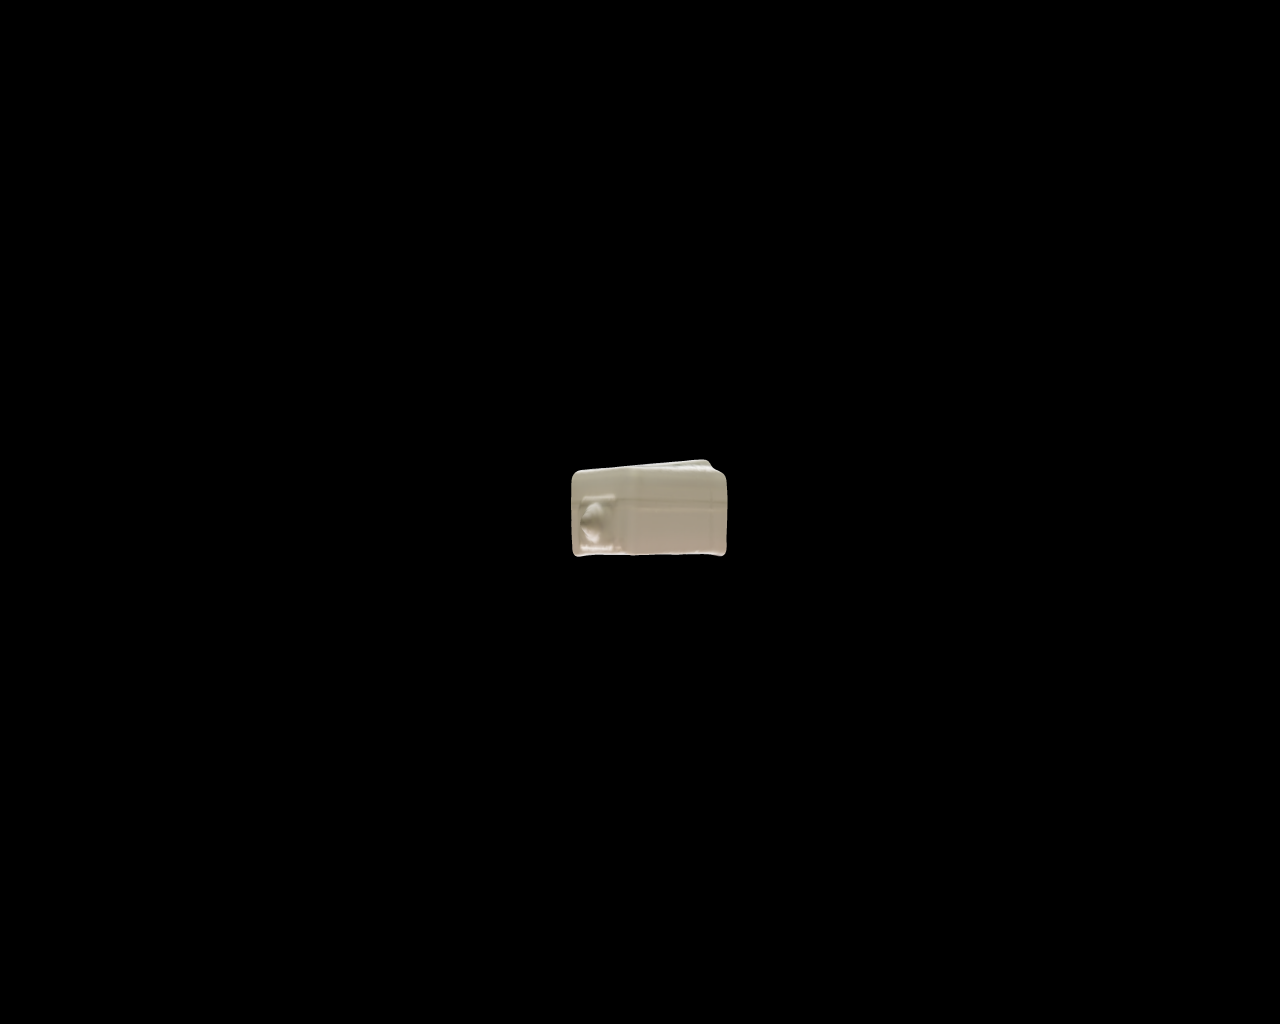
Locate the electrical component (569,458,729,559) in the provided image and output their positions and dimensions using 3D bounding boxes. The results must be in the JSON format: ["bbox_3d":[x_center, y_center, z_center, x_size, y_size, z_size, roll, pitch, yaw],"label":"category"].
[{"bbox_3d":[0.001,-0.003,0.650,0.096,0.061,0.061,2,-3,-40],"label":"electrical component"}]
